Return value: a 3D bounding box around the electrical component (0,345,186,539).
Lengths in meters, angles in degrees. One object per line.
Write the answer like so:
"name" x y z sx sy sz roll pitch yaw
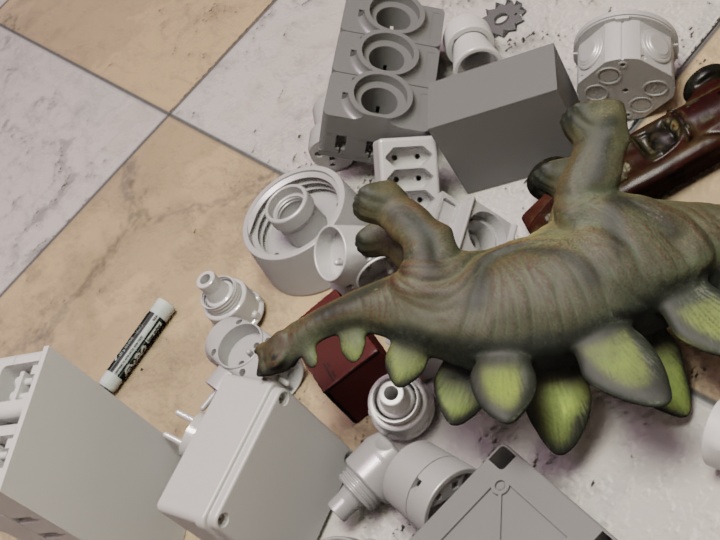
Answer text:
"electrical component" -0.201 0.150 0.772 0.060 0.186 0.105 -10 51 26

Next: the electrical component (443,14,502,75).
"electrical component" 0.099 -0.194 0.954 0.045 0.045 0.055 -25 46 14

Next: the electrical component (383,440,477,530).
"electrical component" 0.048 0.145 0.712 0.055 0.055 0.047 -50 42 -11

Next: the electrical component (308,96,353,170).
"electrical component" -0.023 -0.125 0.977 0.045 0.045 0.055 -14 50 23

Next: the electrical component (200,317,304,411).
"electrical component" -0.097 0.085 0.858 0.077 0.044 0.079 27 73 43

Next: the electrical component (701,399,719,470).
"electrical component" 0.236 0.119 0.620 0.077 0.043 0.079 15 65 39

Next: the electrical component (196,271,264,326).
"electrical component" -0.114 0.025 0.904 0.048 0.062 0.048 -17 48 20

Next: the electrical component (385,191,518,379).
"electrical component" 0.067 0.015 0.791 0.063 0.079 0.121 -28 37 53

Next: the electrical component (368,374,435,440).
"electrical component" 0.026 0.092 0.757 0.048 0.062 0.048 -3 72 9

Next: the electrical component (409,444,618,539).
"electrical component" 0.094 0.182 0.652 0.108 0.056 0.109 -45 45 -6

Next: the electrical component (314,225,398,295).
"electrical component" 0.000 0.000 0.849 0.079 0.077 0.044 -58 47 35

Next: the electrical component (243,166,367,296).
"electrical component" -0.049 -0.039 0.914 0.108 0.060 0.108 -17 49 21

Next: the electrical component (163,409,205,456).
"electrical component" -0.109 0.132 0.808 0.079 0.043 0.077 25 75 11

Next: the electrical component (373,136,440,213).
"electrical component" 0.036 -0.075 0.888 0.047 0.065 0.077 -4 4 -6

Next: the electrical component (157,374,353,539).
"electrical component" -0.069 0.145 0.748 0.056 0.108 0.108 6 59 39

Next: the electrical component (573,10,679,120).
"electrical component" 0.206 -0.158 0.834 0.080 0.080 0.051 -9 57 27

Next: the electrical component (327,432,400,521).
"electrical component" 0.005 0.146 0.745 0.062 0.043 0.043 -44 45 -5

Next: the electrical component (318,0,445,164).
"electrical component" 0.020 -0.170 0.945 0.089 0.061 0.150 10 56 -1

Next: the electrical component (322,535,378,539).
"electrical component" -0.006 0.207 0.695 0.058 0.057 0.078 6 60 36
